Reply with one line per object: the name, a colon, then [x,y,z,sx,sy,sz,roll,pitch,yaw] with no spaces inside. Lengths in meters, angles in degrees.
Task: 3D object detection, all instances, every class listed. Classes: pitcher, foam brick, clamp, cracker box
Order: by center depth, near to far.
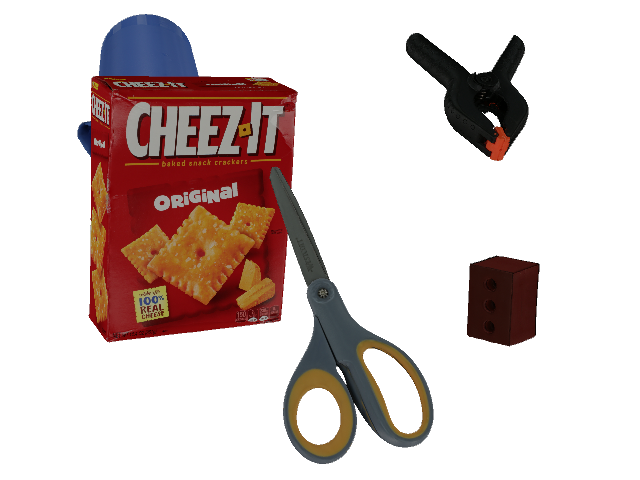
cracker box: [-0.110,-0.029,0.911,0.164,0.214,0.072,-4,19,-26]
clamp: [0.142,-0.146,1.019,0.120,0.039,0.171,2,44,1]
foam brick: [0.182,0.060,1.066,0.053,0.078,0.051,11,18,40]
pitcher: [-0.178,-0.147,1.189,0.145,0.149,0.243,-21,40,5]

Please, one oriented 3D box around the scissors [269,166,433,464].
scissors: [-0.010,0.050,0.653,0.096,0.202,0.016,-33,-22,-13]
